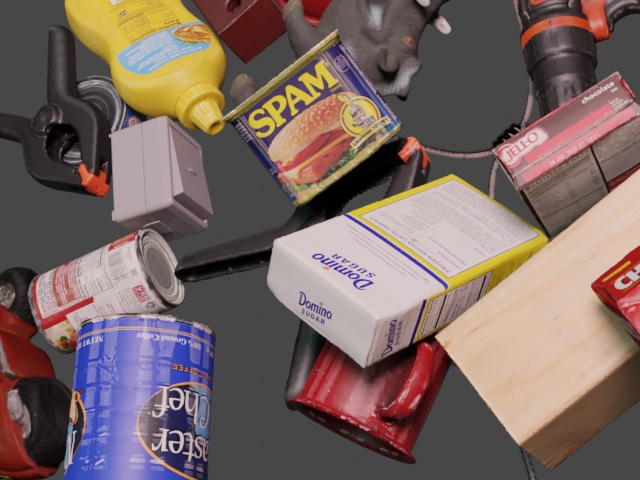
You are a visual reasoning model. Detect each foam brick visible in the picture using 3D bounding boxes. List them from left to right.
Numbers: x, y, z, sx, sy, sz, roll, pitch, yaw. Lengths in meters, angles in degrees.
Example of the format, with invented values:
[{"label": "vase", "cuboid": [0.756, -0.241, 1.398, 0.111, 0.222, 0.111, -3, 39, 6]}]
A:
[{"label": "foam brick", "cuboid": [-0.072, -0.199, 0.898, 0.053, 0.051, 0.078, -39, 59, 6]}]

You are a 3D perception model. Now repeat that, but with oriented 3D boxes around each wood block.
[{"label": "wood block", "cuboid": [0.187, 0.038, 0.662, 0.206, 0.090, 0.090, -40, 59, 6]}]

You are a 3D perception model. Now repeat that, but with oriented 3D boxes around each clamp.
[{"label": "clamp", "cuboid": [-0.218, -0.105, 0.895, 0.172, 0.039, 0.120, 39, 95, 29]}, {"label": "clamp", "cuboid": [-0.005, 0.001, 0.795, 0.165, 0.036, 0.210, 37, 85, 32]}]

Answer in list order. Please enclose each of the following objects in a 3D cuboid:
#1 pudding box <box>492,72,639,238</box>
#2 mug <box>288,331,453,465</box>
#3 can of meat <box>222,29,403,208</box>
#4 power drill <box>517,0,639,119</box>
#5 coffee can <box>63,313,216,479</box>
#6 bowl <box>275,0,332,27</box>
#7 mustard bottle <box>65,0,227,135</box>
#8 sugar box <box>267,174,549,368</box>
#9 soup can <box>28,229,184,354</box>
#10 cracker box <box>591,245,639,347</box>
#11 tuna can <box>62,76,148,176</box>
[{"label": "pudding box", "cuboid": [0.168, -0.051, 0.693, 0.090, 0.113, 0.039, -31, 63, 10]}, {"label": "mug", "cuboid": [0.041, 0.090, 0.699, 0.093, 0.117, 0.081, 30, 75, -11]}, {"label": "can of meat", "cuboid": [-0.004, -0.085, 0.760, 0.102, 0.057, 0.084, -36, 98, 12]}, {"label": "power drill", "cuboid": [0.231, -0.169, 0.744, 0.188, 0.057, 0.184, -13, 65, 19]}, {"label": "coffee can", "cuboid": [-0.128, 0.134, 0.760, 0.103, 0.102, 0.140, -8, 66, 21]}, {"label": "bowl", "cuboid": [0.018, -0.258, 0.879, 0.162, 0.055, 0.162, -9, 67, 21]}, {"label": "mustard bottle", "cuboid": [-0.134, -0.156, 0.900, 0.096, 0.058, 0.192, -26, 58, -20]}, {"label": "sugar box", "cuboid": [0.060, 0.015, 0.692, 0.093, 0.175, 0.048, 37, 132, 32]}, {"label": "soup can", "cuboid": [-0.166, 0.040, 0.836, 0.102, 0.068, 0.068, -23, 62, 14]}, {"label": "cracker box", "cuboid": [0.278, 0.059, 0.564, 0.164, 0.072, 0.213, -40, 94, 6]}, {"label": "tuna can", "cuboid": [-0.195, -0.098, 0.924, 0.086, 0.033, 0.086, -9, 66, 21]}]
